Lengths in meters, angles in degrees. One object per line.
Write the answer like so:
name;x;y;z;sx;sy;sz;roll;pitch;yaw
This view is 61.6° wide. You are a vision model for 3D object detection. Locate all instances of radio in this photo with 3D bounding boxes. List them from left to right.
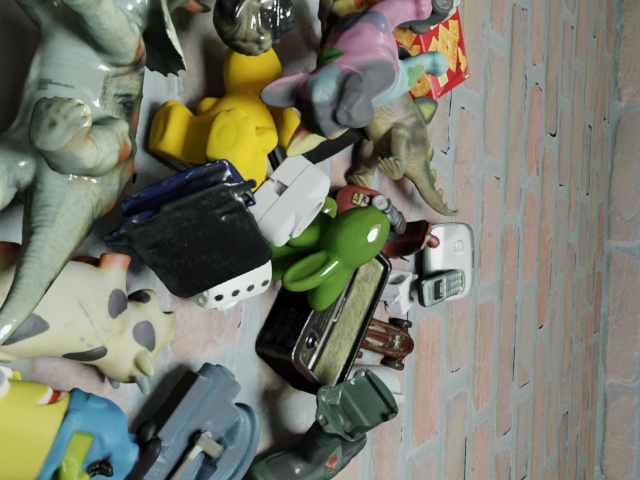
radio;0.011;0.093;0.759;0.131;0.073;0.229;49;56;-41

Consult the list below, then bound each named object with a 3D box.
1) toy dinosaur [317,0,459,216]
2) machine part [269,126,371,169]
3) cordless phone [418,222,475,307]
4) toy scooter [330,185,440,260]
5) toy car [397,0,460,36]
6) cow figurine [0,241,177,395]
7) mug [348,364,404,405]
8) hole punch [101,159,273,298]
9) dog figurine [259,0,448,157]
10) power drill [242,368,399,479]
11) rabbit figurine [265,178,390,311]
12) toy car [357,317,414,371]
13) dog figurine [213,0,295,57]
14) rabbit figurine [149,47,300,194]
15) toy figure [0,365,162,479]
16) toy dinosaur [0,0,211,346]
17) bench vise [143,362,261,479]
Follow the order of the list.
toy dinosaur;0.116;-0.172;0.844;0.198;0.105;0.470;-57;131;-31
machine part;-0.004;-0.134;0.708;0.139;0.039;0.084;-22;108;-6
cordless phone;0.212;0.044;0.971;0.184;0.089;0.146;-11;101;-57
toy scooter;0.103;-0.021;0.815;0.183;0.135;0.075;42;63;-42
toy car;0.114;-0.348;0.802;0.202;0.073;0.056;-8;84;-22
cow figurine;-0.212;0.074;0.481;0.194;0.086;0.127;15;75;-52
mug;0.066;0.231;0.817;0.107;0.110;0.080;17;85;-36
hole punch;-0.117;-0.023;0.512;0.115;0.142;0.092;66;5;-48
dog figurine;0.022;-0.188;0.600;0.219;0.192;0.108;-37;132;-17
power drill;0.017;0.258;0.714;0.232;0.207;0.086;-11;58;-41
rabbit figurine;-0.001;-0.002;0.660;0.121;0.170;0.159;41;61;-45
toy car;0.099;0.161;0.889;0.202;0.053;0.089;29;74;-49
dog figurine;-0.072;-0.270;0.577;0.121;0.172;0.190;21;80;-8
rabbit figurine;-0.079;-0.139;0.599;0.162;0.122;0.173;29;69;-52
toy figure;-0.226;0.159;0.433;0.180;0.082;0.089;28;61;-22
toy dinosaur;-0.190;-0.102;0.431;0.192;0.131;0.404;53;50;-79
bench vise;-0.125;0.262;0.565;0.240;0.129;0.224;50;49;-28
